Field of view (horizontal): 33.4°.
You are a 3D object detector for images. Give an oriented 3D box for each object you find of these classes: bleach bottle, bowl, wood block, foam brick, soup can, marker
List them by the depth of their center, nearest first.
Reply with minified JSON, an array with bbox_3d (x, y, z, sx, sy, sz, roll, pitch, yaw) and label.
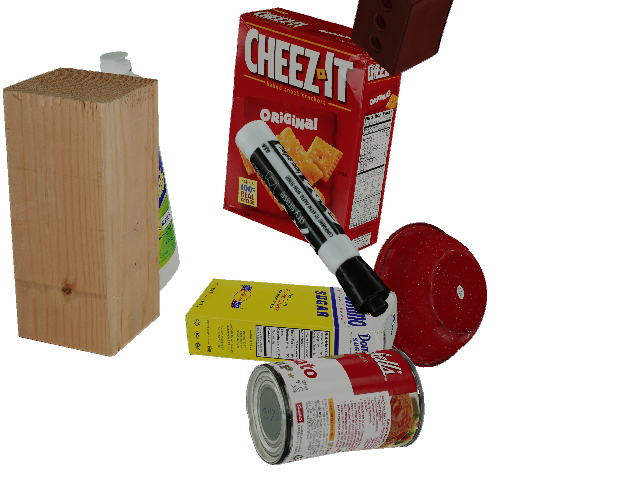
[{"bbox_3d":[-0.004,-0.011,0.522,0.020,0.121,0.020,-29,-26,-16],"label":"marker"},{"bbox_3d":[0.009,0.111,0.717,0.102,0.068,0.069,-3,1,-27],"label":"soup can"},{"bbox_3d":[0.063,-0.175,0.813,0.051,0.053,0.078,-33,-24,-27],"label":"foam brick"},{"bbox_3d":[-0.187,-0.025,0.854,0.091,0.206,0.090,10,23,16],"label":"wood block"},{"bbox_3d":[-0.203,-0.070,1.124,0.068,0.251,0.102,3,26,15],"label":"bleach bottle"},{"bbox_3d":[0.132,0.058,1.167,0.161,0.162,0.055,0,-5,-41],"label":"bowl"}]

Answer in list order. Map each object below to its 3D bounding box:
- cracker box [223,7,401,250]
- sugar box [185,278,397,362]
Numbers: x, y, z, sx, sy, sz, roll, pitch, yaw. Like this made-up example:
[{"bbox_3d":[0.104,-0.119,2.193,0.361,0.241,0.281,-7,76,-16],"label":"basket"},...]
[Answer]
[{"bbox_3d":[-0.013,-0.110,1.080,0.164,0.214,0.071,23,29,31],"label":"cracker box"},{"bbox_3d":[-0.023,0.073,0.952,0.176,0.048,0.093,1,20,10],"label":"sugar box"}]
